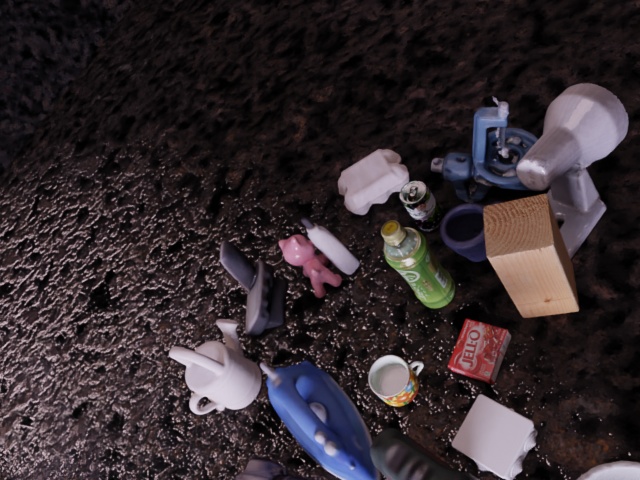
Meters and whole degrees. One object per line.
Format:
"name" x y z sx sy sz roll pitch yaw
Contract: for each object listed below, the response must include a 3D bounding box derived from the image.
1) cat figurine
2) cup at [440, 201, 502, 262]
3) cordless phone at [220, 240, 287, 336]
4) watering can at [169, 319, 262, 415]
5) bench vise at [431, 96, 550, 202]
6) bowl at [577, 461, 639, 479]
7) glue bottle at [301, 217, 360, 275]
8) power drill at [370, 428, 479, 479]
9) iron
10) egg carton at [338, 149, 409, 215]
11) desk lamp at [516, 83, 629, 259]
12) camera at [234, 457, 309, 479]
"cat figurine" -0.028 0.040 1.149 0.067 0.118 0.127 -40 46 3
"cup" 0.277 -0.012 0.998 0.117 0.095 0.091 -35 46 8
"cordless phone" -0.151 0.095 1.145 0.094 0.186 0.147 -21 50 21
"watering can" -0.201 0.234 1.075 0.100 0.195 0.173 -15 52 25
"bench vise" 0.287 -0.145 0.997 0.207 0.220 0.121 -18 51 23
"bowl" 0.380 0.357 0.683 0.167 0.075 0.167 -17 51 23
"glue bottle" 0.010 0.004 1.110 0.037 0.174 0.077 -51 46 -7
"power drill" 0.177 0.336 0.740 0.228 0.209 0.076 25 76 42
"iron" -0.005 0.296 0.937 0.119 0.142 0.257 -47 46 -3
"egg carton" 0.111 -0.123 1.204 0.150 0.070 0.107 -32 47 11
"desk lamp" 0.390 -0.107 0.906 0.117 0.214 0.203 28 77 43
"camera" -0.073 0.429 0.917 0.136 0.101 0.143 -6 57 31
